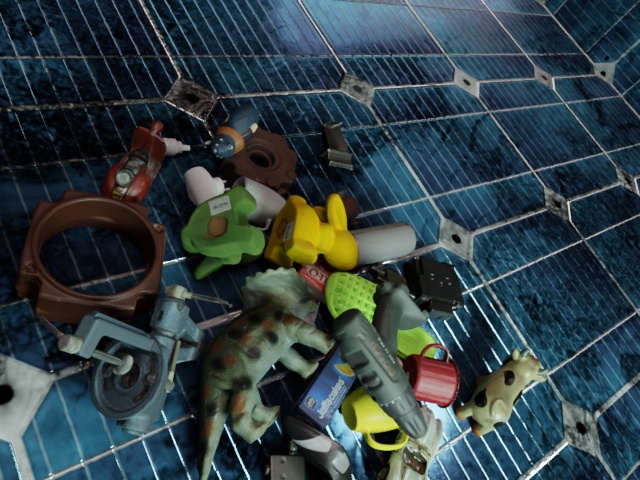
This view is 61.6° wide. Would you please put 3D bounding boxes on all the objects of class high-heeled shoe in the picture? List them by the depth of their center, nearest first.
[{"bbox_3d":[0.005,0.390,0.808,0.249,0.086,0.145,40,63,1],"label":"high-heeled shoe"}]

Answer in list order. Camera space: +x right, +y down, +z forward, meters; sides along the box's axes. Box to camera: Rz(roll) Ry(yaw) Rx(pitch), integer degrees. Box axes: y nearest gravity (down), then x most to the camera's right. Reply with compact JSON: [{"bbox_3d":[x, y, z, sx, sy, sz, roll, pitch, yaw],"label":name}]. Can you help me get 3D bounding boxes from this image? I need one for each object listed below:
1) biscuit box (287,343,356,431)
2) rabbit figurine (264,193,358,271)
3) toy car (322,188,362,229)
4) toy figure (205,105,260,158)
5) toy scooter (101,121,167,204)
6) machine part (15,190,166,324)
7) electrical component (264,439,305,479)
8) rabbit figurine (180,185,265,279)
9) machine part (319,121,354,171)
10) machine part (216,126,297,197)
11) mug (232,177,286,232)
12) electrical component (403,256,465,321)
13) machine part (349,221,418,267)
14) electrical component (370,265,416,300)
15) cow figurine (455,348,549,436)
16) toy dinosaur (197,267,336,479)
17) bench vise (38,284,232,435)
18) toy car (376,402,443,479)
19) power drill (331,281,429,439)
[{"bbox_3d":[0.023,0.239,0.932,0.059,0.062,0.203,39,47,1],"label":"biscuit box"},{"bbox_3d":[-0.002,-0.003,1.020,0.173,0.122,0.162,24,57,-24],"label":"rabbit figurine"},{"bbox_3d":[0.006,-0.043,1.127,0.202,0.053,0.089,-27,94,-38],"label":"toy car"},{"bbox_3d":[-0.169,-0.210,1.067,0.057,0.064,0.154,57,44,-33],"label":"toy figure"},{"bbox_3d":[-0.319,-0.136,0.946,0.075,0.135,0.184,29,50,-13],"label":"toy scooter"},{"bbox_3d":[-0.352,0.028,0.844,0.201,0.087,0.201,13,55,-23],"label":"machine part"},{"bbox_3d":[-0.056,0.355,0.831,0.063,0.021,0.094,13,53,-22],"label":"electrical component"},{"bbox_3d":[-0.159,0.010,0.942,0.159,0.170,0.121,-27,67,3],"label":"rabbit figurine"},{"bbox_3d":[0.035,-0.227,1.285,0.084,0.039,0.139,4,59,-23],"label":"machine part"},{"bbox_3d":[-0.130,-0.165,1.132,0.179,0.056,0.179,15,51,-20],"label":"machine part"},{"bbox_3d":[-0.118,-0.061,1.049,0.107,0.081,0.110,17,43,-30],"label":"mug"},{"bbox_3d":[0.246,0.107,1.161,0.115,0.058,0.134,11,53,-21],"label":"electrical component"},{"bbox_3d":[0.120,0.009,1.142,0.243,0.079,0.079,-11,65,-36],"label":"machine part"},{"bbox_3d":[0.147,0.100,1.119,0.102,0.045,0.078,26,21,-16],"label":"electrical component"},{"bbox_3d":[0.364,0.286,1.057,0.085,0.127,0.195,50,50,5],"label":"cow figurine"},{"bbox_3d":[-0.112,0.187,0.861,0.192,0.131,0.405,37,51,13],"label":"toy dinosaur"},{"bbox_3d":[-0.255,0.148,0.742,0.129,0.240,0.223,16,73,28],"label":"bench vise"},{"bbox_3d":[0.159,0.370,0.923,0.073,0.056,0.202,37,48,-3],"label":"toy car"},{"bbox_3d":[0.120,0.182,0.897,0.232,0.086,0.207,51,42,-13],"label":"power drill"}]
